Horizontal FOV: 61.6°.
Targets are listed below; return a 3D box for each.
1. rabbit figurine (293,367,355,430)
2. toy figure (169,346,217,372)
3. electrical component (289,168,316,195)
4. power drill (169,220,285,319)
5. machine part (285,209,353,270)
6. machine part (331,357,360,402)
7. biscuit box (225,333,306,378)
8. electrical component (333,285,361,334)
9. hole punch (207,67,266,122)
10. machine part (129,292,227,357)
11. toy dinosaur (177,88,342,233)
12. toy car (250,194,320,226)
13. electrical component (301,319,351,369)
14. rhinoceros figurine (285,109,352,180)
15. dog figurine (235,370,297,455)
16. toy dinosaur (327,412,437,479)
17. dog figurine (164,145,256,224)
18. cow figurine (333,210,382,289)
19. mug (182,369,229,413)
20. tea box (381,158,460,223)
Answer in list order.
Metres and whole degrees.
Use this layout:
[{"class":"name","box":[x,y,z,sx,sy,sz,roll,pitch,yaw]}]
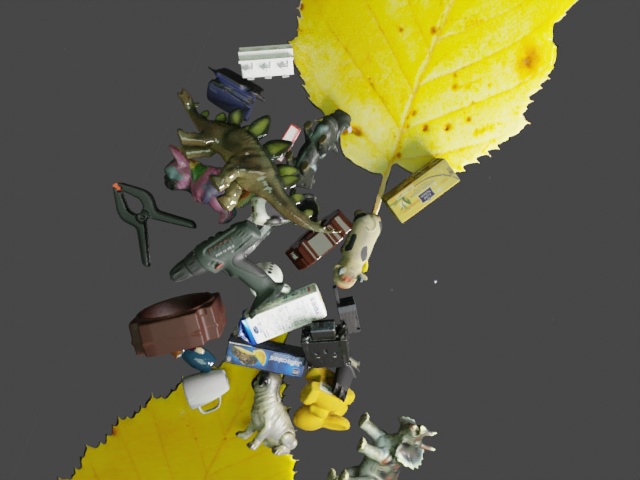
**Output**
[{"class":"rabbit figurine","box":[0.002,0.424,1.385,0.162,0.122,0.173,27,112,-17]},{"class":"toy figure","box":[-0.339,0.283,1.356,0.154,0.058,0.064,29,92,-3]},{"class":"electrical component","box":[-0.043,-0.148,1.308,0.063,0.021,0.094,13,99,-6]},{"class":"power drill","box":[-0.199,0.080,1.227,0.232,0.086,0.207,-40,93,9]},{"class":"machine part","box":[-0.003,-0.004,1.265,0.179,0.179,0.056,-38,97,4]},{"class":"machine part","box":[0.061,0.337,1.348,0.084,0.139,0.039,39,121,-11]},{"class":"biscuit box","box":[-0.136,0.292,1.364,0.203,0.063,0.059,13,100,-5]},{"class":"electrical component","box":[0.066,0.168,1.347,0.048,0.075,0.119,-11,98,0]},{"class":"hole punch","box":[-0.199,-0.328,1.225,0.142,0.116,0.092,31,105,-7]},{"class":"machine part","box":[-0.330,0.191,1.265,0.202,0.201,0.087,-14,100,0]},{"class":"toy dinosaur","box":[-0.151,-0.160,1.159,0.198,0.105,0.471,-36,81,-15]},{"class":"toy car","box":[-0.077,-0.071,1.258,0.201,0.056,0.073,-4,86,-46]},{"class":"electrical component","box":[0.014,0.251,1.304,0.115,0.058,0.134,-7,128,6]},{"class":"rhinoceros figurine","box":[0.003,-0.222,1.251,0.073,0.112,0.190,36,89,28]},{"class":"dog figurine","box":[-0.110,0.437,1.383,0.172,0.121,0.190,27,80,-40]},{"class":"toy dinosaur","box":[0.149,0.603,1.414,0.192,0.131,0.404,27,104,-7]},{"class":"dog figurine","box":[-0.254,-0.151,1.257,0.191,0.108,0.219,-40,97,6]},{"class":"cow figurine","box":[0.090,0.027,1.294,0.085,0.127,0.194,23,96,-4]},{"class":"mug","box":[-0.283,0.382,1.365,0.107,0.081,0.109,-20,95,-7]},{"class":"tea box","box":[0.238,-0.121,1.289,0.169,0.098,0.068,-37,99,6]}]
